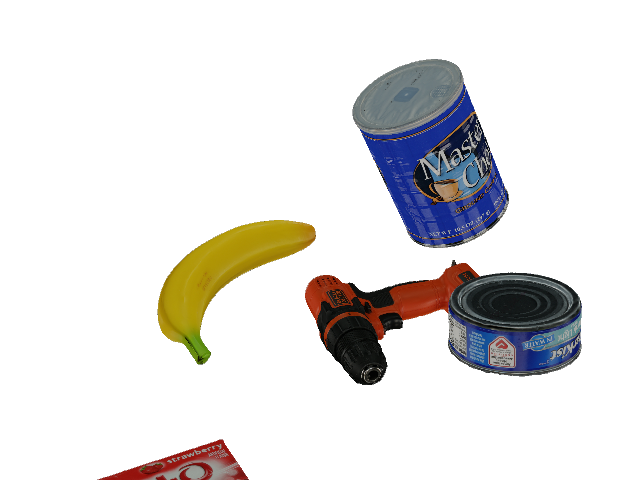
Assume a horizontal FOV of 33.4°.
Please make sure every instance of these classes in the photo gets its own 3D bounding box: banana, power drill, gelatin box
[{"bbox_3d":[-0.073,0.028,0.835,0.069,0.037,0.197,34,40,5],"label":"banana"},{"bbox_3d":[0.090,0.082,1.115,0.187,0.057,0.184,-6,28,-15],"label":"power drill"},{"bbox_3d":[-0.080,0.148,0.573,0.089,0.030,0.073,-14,27,-21],"label":"gelatin box"}]

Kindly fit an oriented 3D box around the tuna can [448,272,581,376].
[{"bbox_3d":[0.125,0.052,0.689,0.086,0.034,0.086,-3,22,1],"label":"tuna can"}]

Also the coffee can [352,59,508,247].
[{"bbox_3d":[0.102,-0.078,0.973,0.103,0.140,0.103,-19,35,14],"label":"coffee can"}]
